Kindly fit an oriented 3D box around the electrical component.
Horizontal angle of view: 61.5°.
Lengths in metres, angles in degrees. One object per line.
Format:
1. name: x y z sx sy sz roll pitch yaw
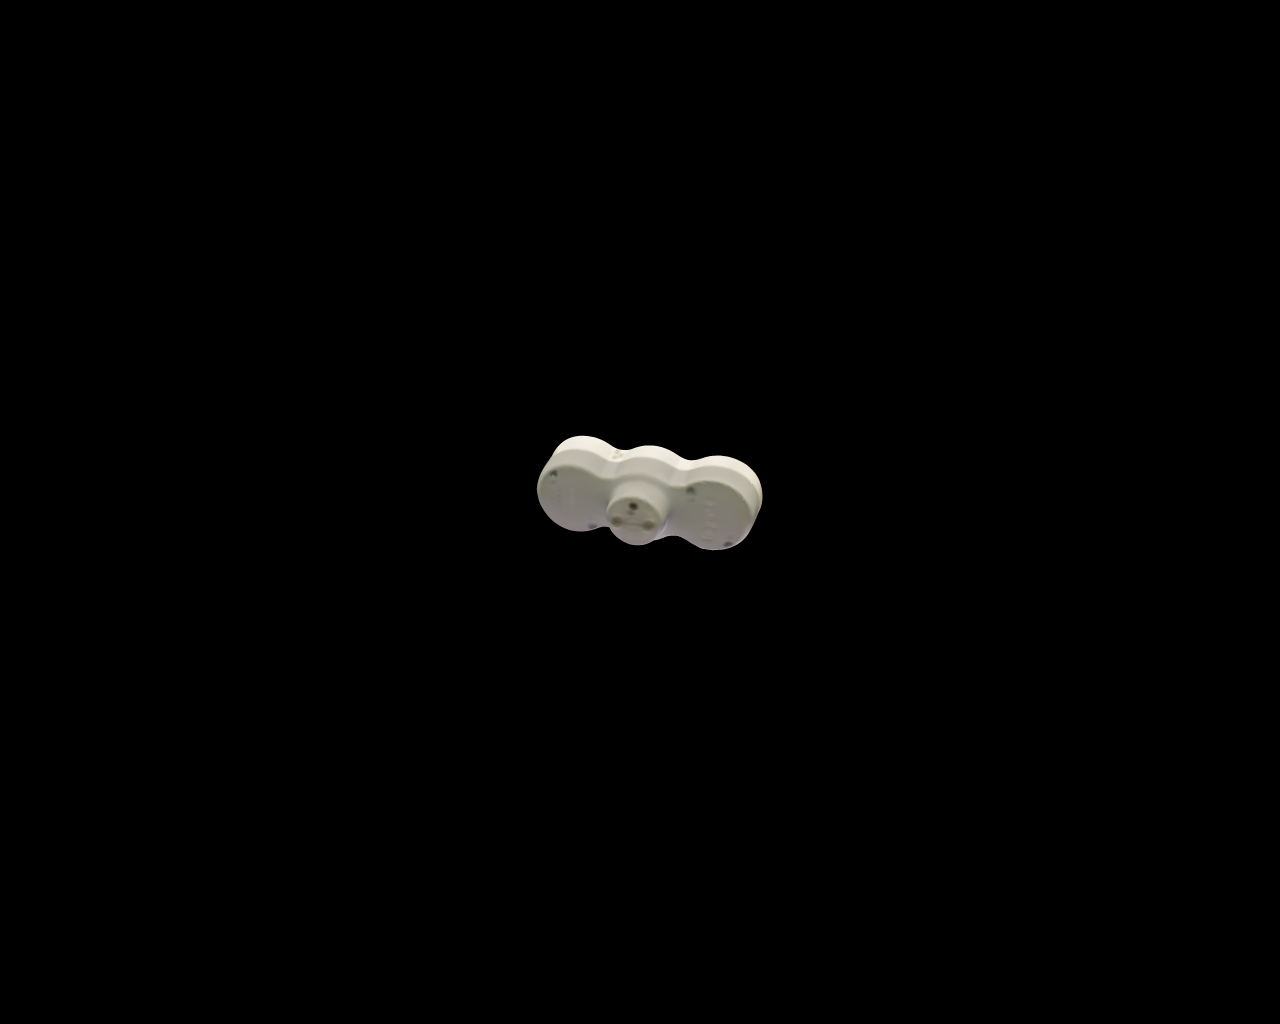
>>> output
1. electrical component: 0.001 -0.003 0.650 0.138 0.052 0.074 8 32 14
